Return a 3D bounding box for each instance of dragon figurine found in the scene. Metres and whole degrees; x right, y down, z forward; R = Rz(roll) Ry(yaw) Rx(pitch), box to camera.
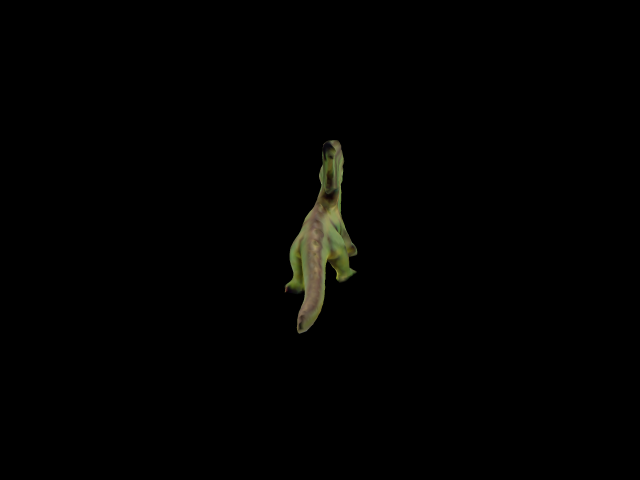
[{"bbox_3d":[0.003,-0.043,0.850,0.122,0.239,0.416,1,18,4],"label":"dragon figurine"}]
